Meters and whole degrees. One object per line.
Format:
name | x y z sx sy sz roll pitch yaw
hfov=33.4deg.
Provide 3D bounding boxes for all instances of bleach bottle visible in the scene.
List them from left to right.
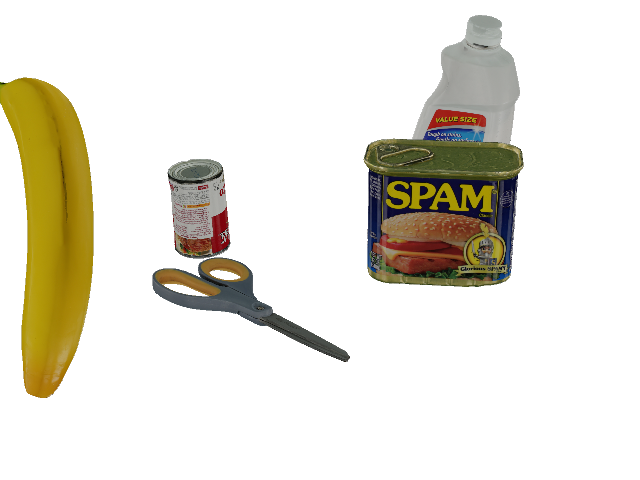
bleach bottle | 0.125 -0.091 0.995 0.103 0.251 0.068 26 41 25

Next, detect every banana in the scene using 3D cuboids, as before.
banana | -0.152 -0.015 0.597 0.037 0.198 0.070 3 -24 -36

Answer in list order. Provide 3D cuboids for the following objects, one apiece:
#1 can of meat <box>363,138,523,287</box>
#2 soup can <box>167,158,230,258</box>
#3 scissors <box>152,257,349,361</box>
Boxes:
can of meat | 0.080 -0.018 0.708 0.102 0.084 0.057 3 25 7
soup can | -0.146 -0.039 1.280 0.068 0.102 0.068 -2 27 1
scissors | -0.048 0.052 0.902 0.202 0.016 0.096 16 26 22
